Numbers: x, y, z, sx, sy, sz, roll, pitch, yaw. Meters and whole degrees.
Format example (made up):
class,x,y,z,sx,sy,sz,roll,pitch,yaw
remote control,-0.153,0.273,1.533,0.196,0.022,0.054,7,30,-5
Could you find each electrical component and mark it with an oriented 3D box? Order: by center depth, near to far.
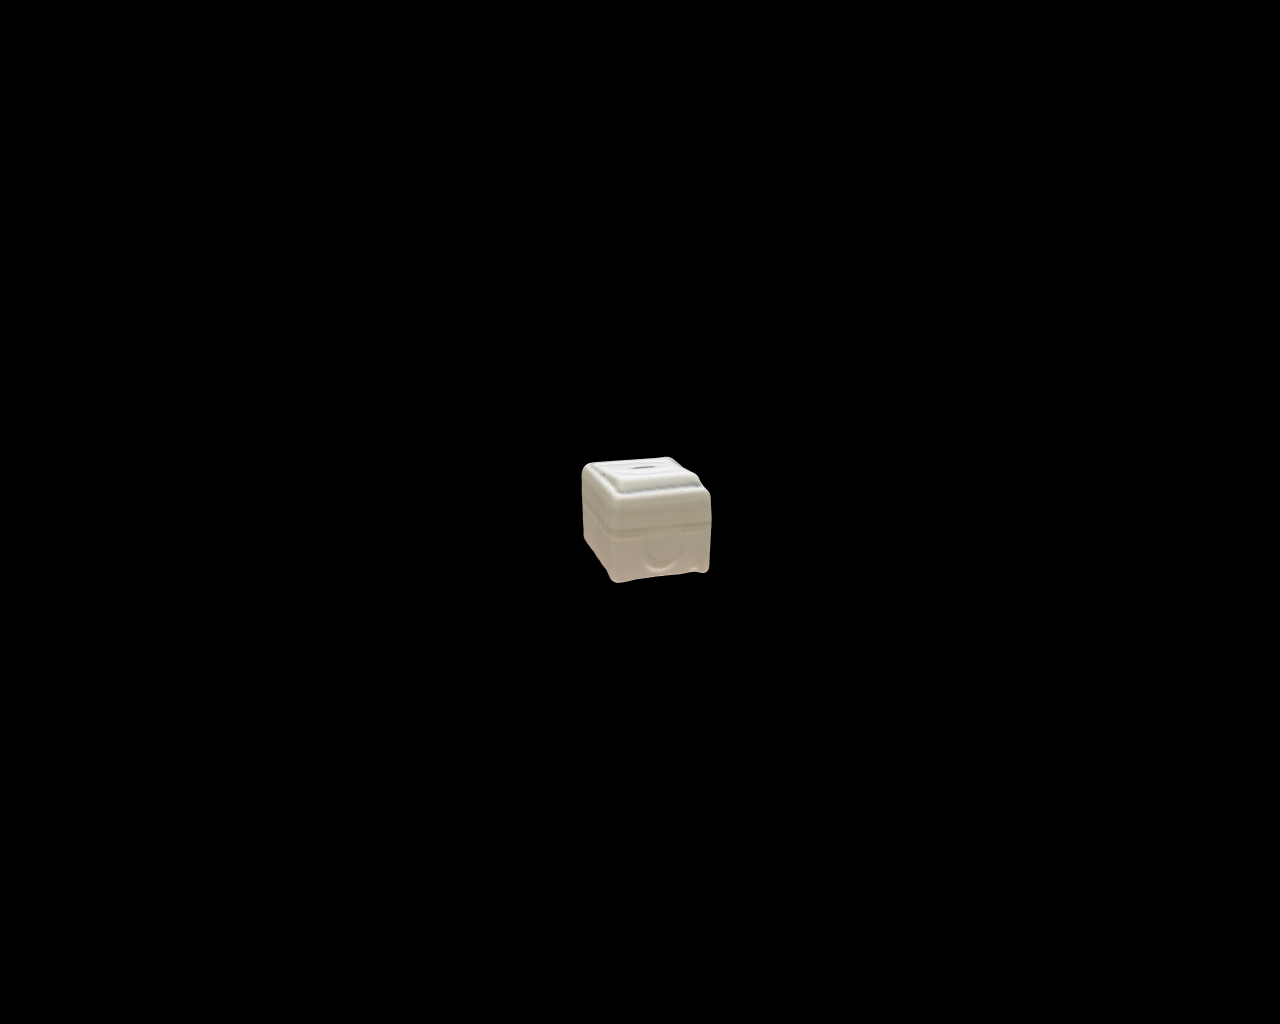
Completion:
class,x,y,z,sx,sy,sz,roll,pitch,yaw
electrical component,0.001,-0.003,0.650,0.062,0.061,0.096,-5,19,-15
